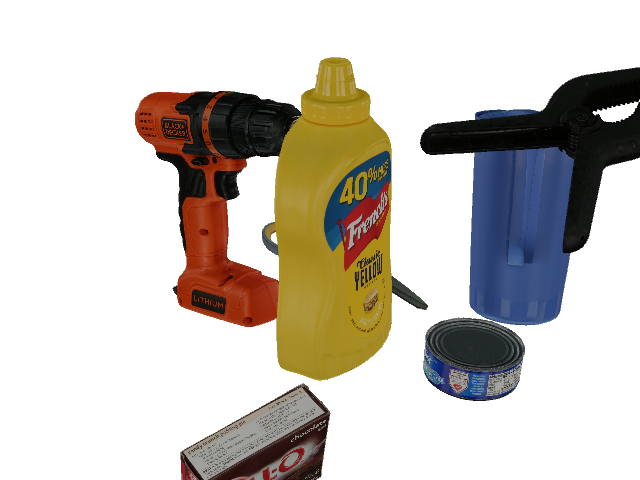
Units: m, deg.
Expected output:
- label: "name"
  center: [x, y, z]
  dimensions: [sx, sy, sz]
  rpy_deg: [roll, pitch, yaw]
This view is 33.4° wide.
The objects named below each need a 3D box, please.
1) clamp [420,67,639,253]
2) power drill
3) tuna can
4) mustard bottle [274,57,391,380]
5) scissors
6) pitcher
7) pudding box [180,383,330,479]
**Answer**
- label: "clamp"
  center: [0.208, -0.076, 0.841]
  dimensions: [0.209, 0.036, 0.165]
  rpy_deg: [-26, 50, -19]
- label: "power drill"
  center: [-0.071, -0.029, 0.862]
  dimensions: [0.057, 0.188, 0.185]
  rpy_deg: [-20, 22, -40]
- label: "tuna can"
  center: [0.132, 0.103, 0.927]
  dimensions: [0.086, 0.034, 0.086]
  rpy_deg: [3, 26, -1]
- label: "mustard bottle"
  center: [0.009, -0.017, 0.657]
  dimensions: [0.058, 0.192, 0.096]
  rpy_deg: [15, 28, 32]
- label: "scissors"
  center: [0.014, 0.021, 1.082]
  dimensions: [0.096, 0.016, 0.202]
  rpy_deg: [-22, 47, -20]
- label: "pitcher"
  center: [0.234, -0.027, 1.235]
  dimensions: [0.149, 0.243, 0.145]
  rpy_deg: [-6, 17, -32]
- label: "pudding box"
  center: [-0.049, 0.167, 0.796]
  dimensions: [0.113, 0.090, 0.039]
  rpy_deg: [-28, 56, -28]
